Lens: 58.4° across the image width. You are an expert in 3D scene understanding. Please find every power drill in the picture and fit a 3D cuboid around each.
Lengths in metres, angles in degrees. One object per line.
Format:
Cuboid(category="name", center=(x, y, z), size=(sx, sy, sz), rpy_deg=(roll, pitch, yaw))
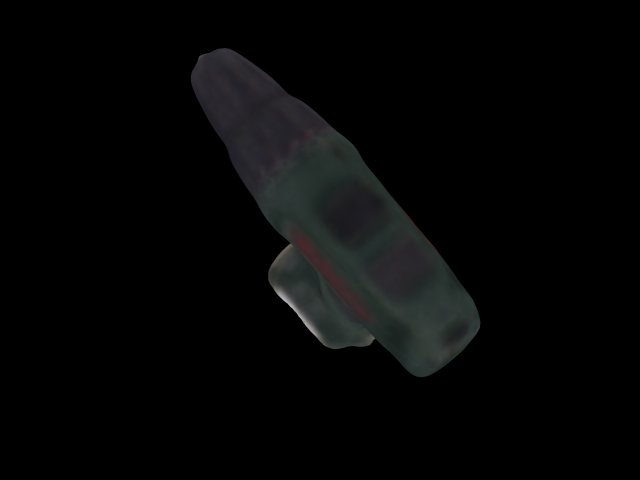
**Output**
Cuboid(category="power drill", center=(0.004, 0.001, 0.400), size=(0.076, 0.208, 0.229), rpy_deg=(-41, 74, -14))
